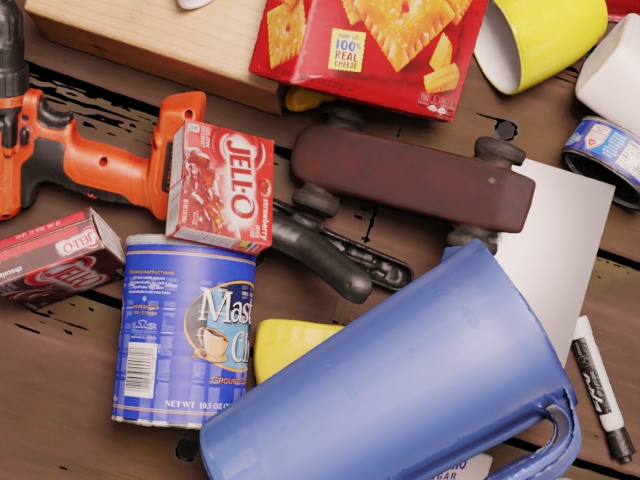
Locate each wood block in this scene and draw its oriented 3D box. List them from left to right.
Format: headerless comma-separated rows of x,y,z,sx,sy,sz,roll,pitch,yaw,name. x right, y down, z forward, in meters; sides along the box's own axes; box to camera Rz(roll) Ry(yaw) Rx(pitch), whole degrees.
-0.116,-0.181,0.858,0.206,0.091,0.090,18,84,2,wood block

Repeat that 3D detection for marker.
0.226,0.121,0.858,0.020,0.020,0.121,-18,84,-2,marker

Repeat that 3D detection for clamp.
-0.006,0.001,0.845,0.172,0.120,0.039,33,99,26,clamp

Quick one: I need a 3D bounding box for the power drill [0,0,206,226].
-0.186,-0.092,0.833,0.187,0.057,0.184,10,118,0,power drill

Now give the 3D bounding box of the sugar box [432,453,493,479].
0.062,0.235,0.817,0.093,0.048,0.176,23,80,-28,sugar box

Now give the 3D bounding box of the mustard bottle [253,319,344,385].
-0.012,0.161,0.835,0.096,0.058,0.191,7,84,-8,mustard bottle

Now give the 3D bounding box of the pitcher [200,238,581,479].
0.047,0.121,0.729,0.243,0.149,0.145,-31,97,2,pitcher

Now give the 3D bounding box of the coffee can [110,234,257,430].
-0.104,0.071,0.823,0.103,0.103,0.140,4,84,0,coffee can

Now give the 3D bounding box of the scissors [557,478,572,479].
0.141,0.244,0.824,0.201,0.016,0.096,-8,74,-16,scissors

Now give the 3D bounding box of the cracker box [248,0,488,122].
0.054,-0.206,0.793,0.163,0.072,0.214,9,101,-38,cracker box

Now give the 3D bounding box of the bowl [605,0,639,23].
0.257,-0.266,0.885,0.162,0.055,0.162,0,83,0,bowl

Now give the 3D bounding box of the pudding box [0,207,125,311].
-0.201,0.017,0.824,0.090,0.113,0.039,-19,80,-2,pudding box

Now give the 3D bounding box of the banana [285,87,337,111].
0.042,-0.180,0.873,0.069,0.037,0.198,31,91,-40,banana

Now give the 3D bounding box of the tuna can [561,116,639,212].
0.235,-0.059,0.846,0.086,0.086,0.034,36,87,4,tuna can

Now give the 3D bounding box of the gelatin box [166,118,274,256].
-0.072,-0.039,0.784,0.073,0.030,0.089,13,64,-25,gelatin box

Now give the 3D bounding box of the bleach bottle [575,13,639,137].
0.322,-0.072,0.852,0.251,0.102,0.068,38,124,-3,bleach bottle
